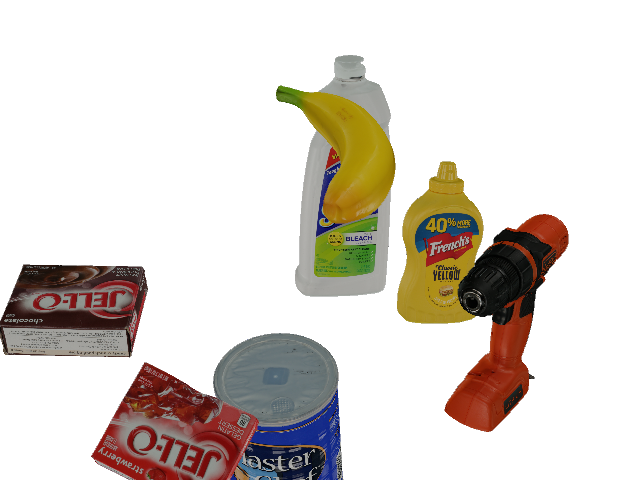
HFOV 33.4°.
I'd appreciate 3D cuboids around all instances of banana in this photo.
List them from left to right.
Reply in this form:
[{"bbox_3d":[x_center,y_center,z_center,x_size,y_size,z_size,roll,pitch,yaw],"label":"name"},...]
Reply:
[{"bbox_3d":[0.018,-0.060,0.744,0.069,0.037,0.198,-6,29,-10],"label":"banana"}]

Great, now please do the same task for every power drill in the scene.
[{"bbox_3d":[0.167,0.081,0.991,0.057,0.188,0.184,24,31,26],"label":"power drill"}]

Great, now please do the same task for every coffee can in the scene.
[{"bbox_3d":[-0.033,0.165,0.911,0.103,0.140,0.103,-2,37,2],"label":"coffee can"}]

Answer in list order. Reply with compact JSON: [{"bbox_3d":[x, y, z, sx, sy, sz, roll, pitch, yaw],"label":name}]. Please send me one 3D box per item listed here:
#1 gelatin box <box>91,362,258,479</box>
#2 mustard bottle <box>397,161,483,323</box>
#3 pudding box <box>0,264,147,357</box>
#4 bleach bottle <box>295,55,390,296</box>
[{"bbox_3d":[-0.097,0.135,0.719,0.089,0.073,0.030,26,-20,5],"label":"gelatin box"},{"bbox_3d":[0.145,0.001,1.269,0.096,0.192,0.058,-1,15,-12],"label":"mustard bottle"},{"bbox_3d":[-0.215,0.061,0.936,0.113,0.039,0.090,-1,33,1],"label":"pudding box"},{"bbox_3d":[0.022,-0.066,1.112,0.102,0.251,0.068,-2,25,-2],"label":"bleach bottle"}]
